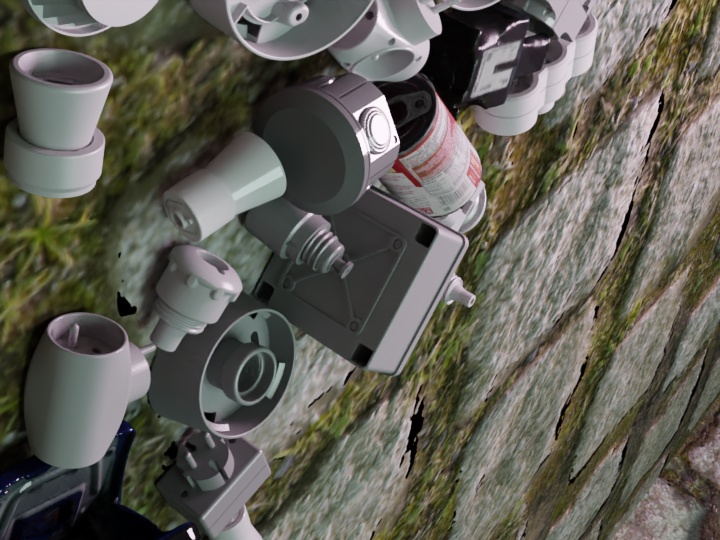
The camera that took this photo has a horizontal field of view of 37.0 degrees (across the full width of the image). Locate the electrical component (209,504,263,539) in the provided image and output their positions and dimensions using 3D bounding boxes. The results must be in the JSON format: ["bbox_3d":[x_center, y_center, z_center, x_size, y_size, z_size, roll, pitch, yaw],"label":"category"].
[{"bbox_3d":[-0.103,0.206,0.851,0.044,0.044,0.065,-44,146,-29],"label":"electrical component"}]

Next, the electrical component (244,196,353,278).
[{"bbox_3d":[-0.038,-0.023,0.685,0.040,0.078,0.040,-48,167,-15],"label":"electrical component"}]

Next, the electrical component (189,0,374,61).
[{"bbox_3d":[-0.039,-0.158,0.546,0.099,0.064,0.099,-42,149,-32],"label":"electrical component"}]

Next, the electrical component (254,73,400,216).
[{"bbox_3d":[-0.020,-0.078,0.651,0.051,0.080,0.080,-39,148,-46],"label":"electrical component"}]

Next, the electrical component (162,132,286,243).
[{"bbox_3d":[-0.081,-0.045,0.621,0.065,0.044,0.044,-38,147,-29],"label":"electrical component"}]

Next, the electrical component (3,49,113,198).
[{"bbox_3d":[-0.138,-0.067,0.489,0.045,0.045,0.055,-27,140,-49],"label":"electrical component"}]

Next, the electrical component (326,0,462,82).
[{"bbox_3d":[0.024,-0.153,0.660,0.079,0.044,0.077,-22,166,24],"label":"electrical component"}]

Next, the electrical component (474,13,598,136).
[{"bbox_3d":[0.145,-0.155,0.894,0.138,0.052,0.073,-45,151,-29],"label":"electrical component"}]

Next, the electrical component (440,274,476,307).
[{"bbox_3d":[0.072,0.013,0.932,0.035,0.061,0.035,-42,149,-32],"label":"electrical component"}]

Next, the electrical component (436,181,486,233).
[{"bbox_3d":[0.066,-0.060,0.850,0.078,0.058,0.057,-60,151,0],"label":"electrical component"}]

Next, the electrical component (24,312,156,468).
[{"bbox_3d":[-0.147,0.063,0.613,0.079,0.043,0.077,-23,136,-52],"label":"electrical component"}]

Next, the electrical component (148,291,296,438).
[{"bbox_3d":[-0.091,0.062,0.716,0.099,0.064,0.099,-28,127,-44],"label":"electrical component"}]

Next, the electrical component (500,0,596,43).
[{"bbox_3d":[0.144,-0.216,0.830,0.055,0.050,0.089,-61,154,3],"label":"electrical component"}]

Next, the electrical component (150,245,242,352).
[{"bbox_3d":[-0.104,0.019,0.645,0.062,0.048,0.048,-57,155,12],"label":"electrical component"}]

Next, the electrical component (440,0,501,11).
[{"bbox_3d":[0.068,-0.216,0.677,0.099,0.064,0.099,-42,149,-32],"label":"electrical component"}]

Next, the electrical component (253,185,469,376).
[{"bbox_3d":[0.000,0.000,0.735,0.056,0.109,0.108,16,103,-61],"label":"electrical component"}]

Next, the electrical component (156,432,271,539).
[{"bbox_3d":[-0.107,0.140,0.762,0.065,0.047,0.076,-47,152,-23],"label":"electrical component"}]
